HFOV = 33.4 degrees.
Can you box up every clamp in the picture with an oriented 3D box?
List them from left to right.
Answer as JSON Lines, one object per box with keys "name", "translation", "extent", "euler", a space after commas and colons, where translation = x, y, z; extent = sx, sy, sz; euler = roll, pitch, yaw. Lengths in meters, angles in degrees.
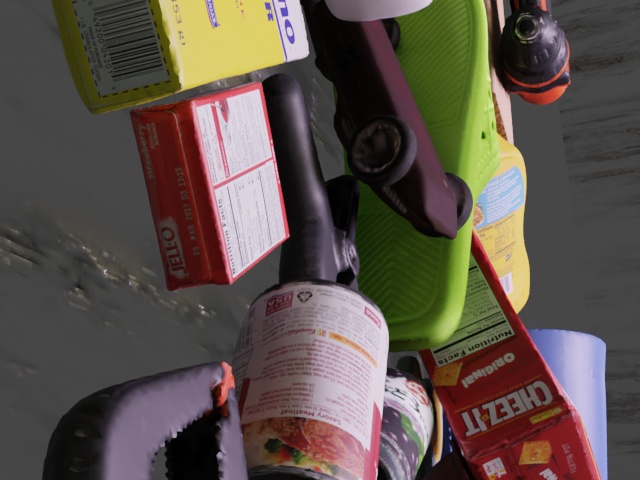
{"name": "clamp", "translation": [-0.052, 0.116, 0.316], "extent": [0.164, 0.036, 0.209], "euler": [61, 21, -18]}
{"name": "clamp", "translation": [-0.004, 0.001, 0.551], "extent": [0.120, 0.039, 0.171], "euler": [51, 26, -46]}

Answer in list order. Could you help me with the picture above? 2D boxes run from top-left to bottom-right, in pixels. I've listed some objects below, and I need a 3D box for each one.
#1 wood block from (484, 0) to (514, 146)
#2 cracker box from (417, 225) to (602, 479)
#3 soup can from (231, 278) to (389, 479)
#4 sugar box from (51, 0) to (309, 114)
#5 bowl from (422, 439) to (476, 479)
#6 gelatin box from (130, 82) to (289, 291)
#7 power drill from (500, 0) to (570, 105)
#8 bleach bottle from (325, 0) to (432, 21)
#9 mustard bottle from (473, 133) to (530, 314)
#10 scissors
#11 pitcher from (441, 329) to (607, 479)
{"name": "wood block", "translation": [0.106, -0.162, 0.891], "extent": [0.090, 0.090, 0.206], "euler": [59, 27, -50]}
{"name": "cracker box", "translation": [0.109, 0.086, 0.690], "extent": [0.164, 0.072, 0.214], "euler": [61, 5, -43]}
{"name": "soup can", "translation": [-0.007, 0.075, 0.450], "extent": [0.102, 0.069, 0.068], "euler": [-81, 155, -46]}
{"name": "sugar box", "translation": [-0.052, -0.110, 0.437], "extent": [0.176, 0.048, 0.093], "euler": [-42, 122, -68]}
{"name": "bowl", "translation": [0.093, 0.205, 0.645], "extent": [0.162, 0.055, 0.162], "euler": [64, 3, -7]}
{"name": "gelatin box", "translation": [-0.044, -0.025, 0.448], "extent": [0.089, 0.030, 0.073], "euler": [-41, 122, -70]}
{"name": "power drill", "translation": [0.162, -0.210, 0.844], "extent": [0.184, 0.057, 0.187], "euler": [20, 66, -76]}
{"name": "bleach bottle", "translation": [0.010, -0.222, 0.487], "extent": [0.251, 0.068, 0.102], "euler": [72, 13, -54]}
{"name": "mustard bottle", "translation": [0.116, -0.023, 0.817], "extent": [0.096, 0.058, 0.191], "euler": [-23, 122, -28]}
{"name": "scissors", "translation": [0.065, 0.163, 0.723], "extent": [0.201, 0.016, 0.096], "euler": [-78, 151, -49]}
{"name": "pitcher", "translation": [0.163, 0.197, 0.861], "extent": [0.145, 0.149, 0.243], "euler": [78, 13, -69]}
